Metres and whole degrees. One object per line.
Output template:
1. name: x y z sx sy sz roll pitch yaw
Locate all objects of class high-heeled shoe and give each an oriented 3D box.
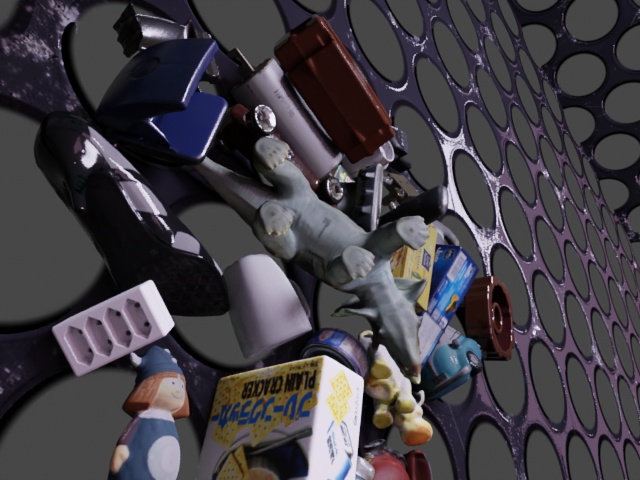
1. high-heeled shoe: -0.182 -0.019 0.545 0.248 0.086 0.145 54 5 -47

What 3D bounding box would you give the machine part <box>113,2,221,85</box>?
1. machine part: -0.179 -0.236 0.653 0.139 0.039 0.084 1 78 -53

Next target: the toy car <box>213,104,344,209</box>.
1. toy car: -0.050 -0.100 0.706 0.202 0.089 0.053 41 49 -31

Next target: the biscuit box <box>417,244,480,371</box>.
1. biscuit box: 0.168 0.101 0.838 0.059 0.063 0.202 44 70 -28

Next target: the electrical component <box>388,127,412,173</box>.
1. electrical component: 0.121 -0.165 0.964 0.119 0.075 0.048 18 60 -41

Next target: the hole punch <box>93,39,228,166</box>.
1. hole punch: -0.164 -0.151 0.556 0.116 0.092 0.142 12 57 1

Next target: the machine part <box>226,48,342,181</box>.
1. machine part: -0.045 -0.162 0.750 0.243 0.079 0.079 53 40 -22

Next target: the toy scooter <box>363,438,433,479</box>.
1. toy scooter: 0.102 0.322 0.708 0.183 0.075 0.135 48 38 -28

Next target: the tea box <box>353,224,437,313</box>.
1. tea box: 0.121 0.037 0.848 0.068 0.098 0.170 44 45 -29

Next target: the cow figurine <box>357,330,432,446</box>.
1. cow figurine: 0.099 0.211 0.763 0.167 0.068 0.098 56 16 -19

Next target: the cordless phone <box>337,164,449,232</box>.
1. cordless phone: 0.105 -0.058 0.776 0.088 0.184 0.146 33 49 -29

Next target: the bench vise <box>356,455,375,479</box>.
1. bench vise: 0.016 0.356 0.557 0.224 0.129 0.240 -75 152 -51

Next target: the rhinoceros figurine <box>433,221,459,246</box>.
1. rhinoceros figurine: 0.190 0.034 0.957 0.112 0.073 0.190 49 41 -27

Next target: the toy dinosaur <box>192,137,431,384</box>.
1. toy dinosaur: -0.009 -0.001 0.664 0.405 0.192 0.131 37 66 7

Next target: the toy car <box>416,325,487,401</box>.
1. toy car: 0.203 0.186 0.880 0.103 0.109 0.161 55 26 11

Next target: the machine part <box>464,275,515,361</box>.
1. machine part: 0.344 0.159 1.088 0.179 0.056 0.179 24 61 -53

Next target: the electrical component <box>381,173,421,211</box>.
1. electrical component: 0.146 -0.081 0.985 0.078 0.045 0.102 49 29 21

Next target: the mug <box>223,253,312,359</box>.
1. mug: -0.059 0.069 0.623 0.109 0.081 0.107 -16 78 -47

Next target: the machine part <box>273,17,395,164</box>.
1. machine part: 0.023 -0.227 0.798 0.200 0.087 0.201 52 14 -21

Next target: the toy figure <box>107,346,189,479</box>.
1. toy figure: -0.150 0.169 0.483 0.064 0.058 0.154 86 6 -59
